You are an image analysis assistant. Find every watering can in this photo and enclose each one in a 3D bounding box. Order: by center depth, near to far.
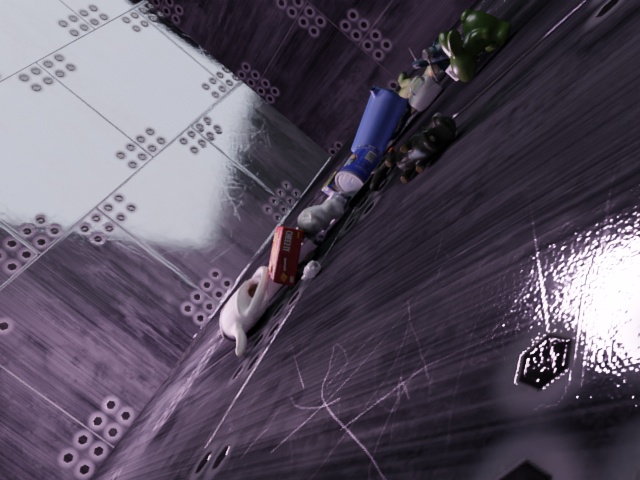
[{"bbox_3d":[-0.229,0.230,1.525,0.220,0.103,0.356,-49,19,40],"label":"watering can"}]

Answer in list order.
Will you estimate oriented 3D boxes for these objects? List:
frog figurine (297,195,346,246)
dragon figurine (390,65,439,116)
[{"bbox_3d":[0.005,-0.081,1.608,0.157,0.123,0.138,-60,-16,17],"label":"frog figurine"},{"bbox_3d":[0.331,-0.535,1.995,0.403,0.122,0.248,-56,12,26],"label":"dragon figurine"}]
